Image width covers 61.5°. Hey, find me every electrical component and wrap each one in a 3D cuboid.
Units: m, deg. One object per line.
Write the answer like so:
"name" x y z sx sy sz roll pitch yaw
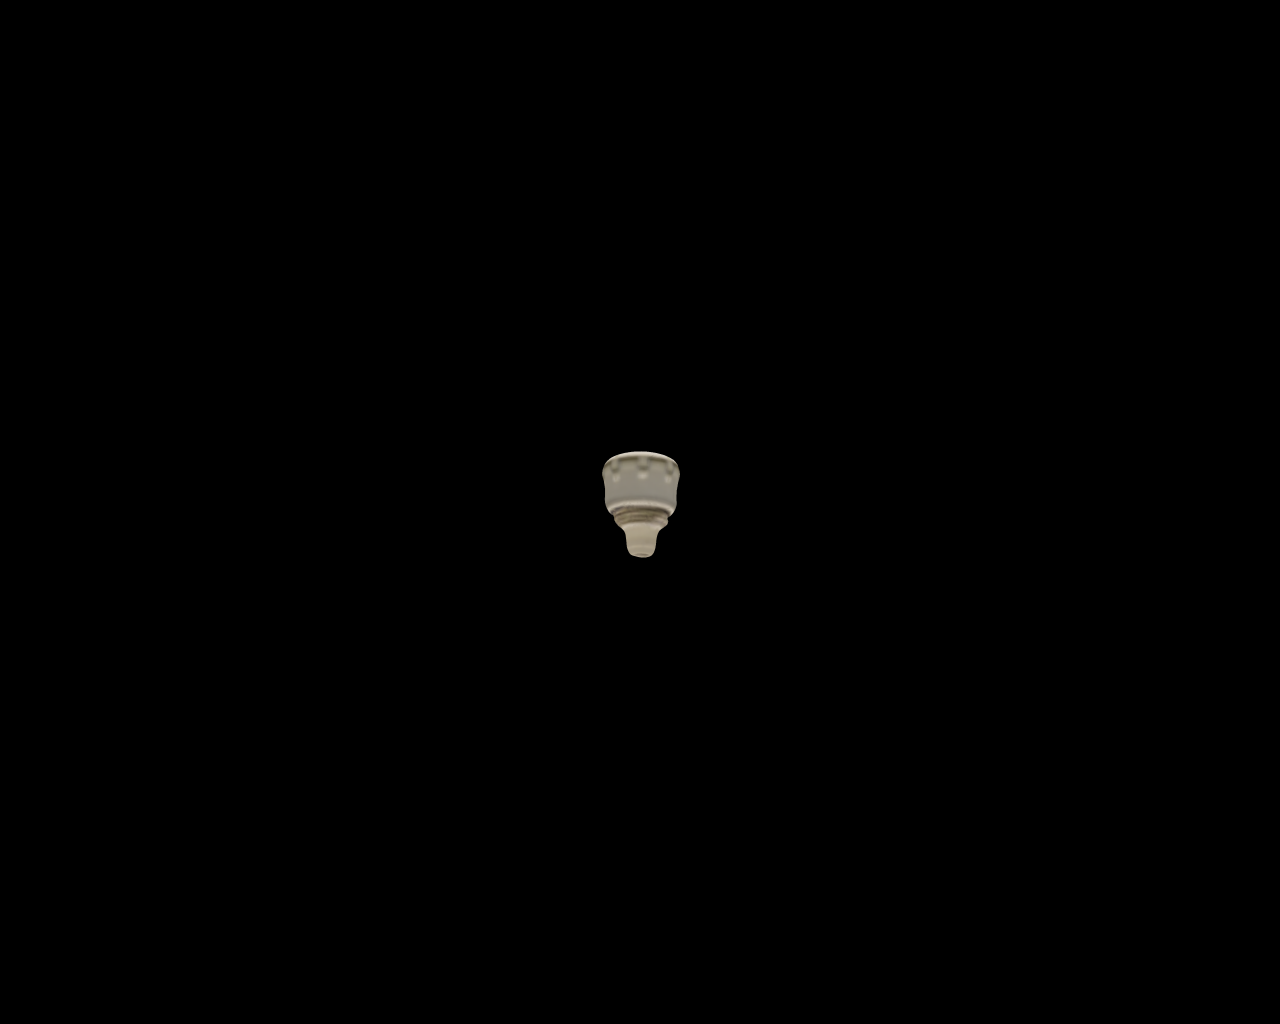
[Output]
"electrical component" 0.001 -0.003 0.650 0.048 0.062 0.048 0 -16 0
